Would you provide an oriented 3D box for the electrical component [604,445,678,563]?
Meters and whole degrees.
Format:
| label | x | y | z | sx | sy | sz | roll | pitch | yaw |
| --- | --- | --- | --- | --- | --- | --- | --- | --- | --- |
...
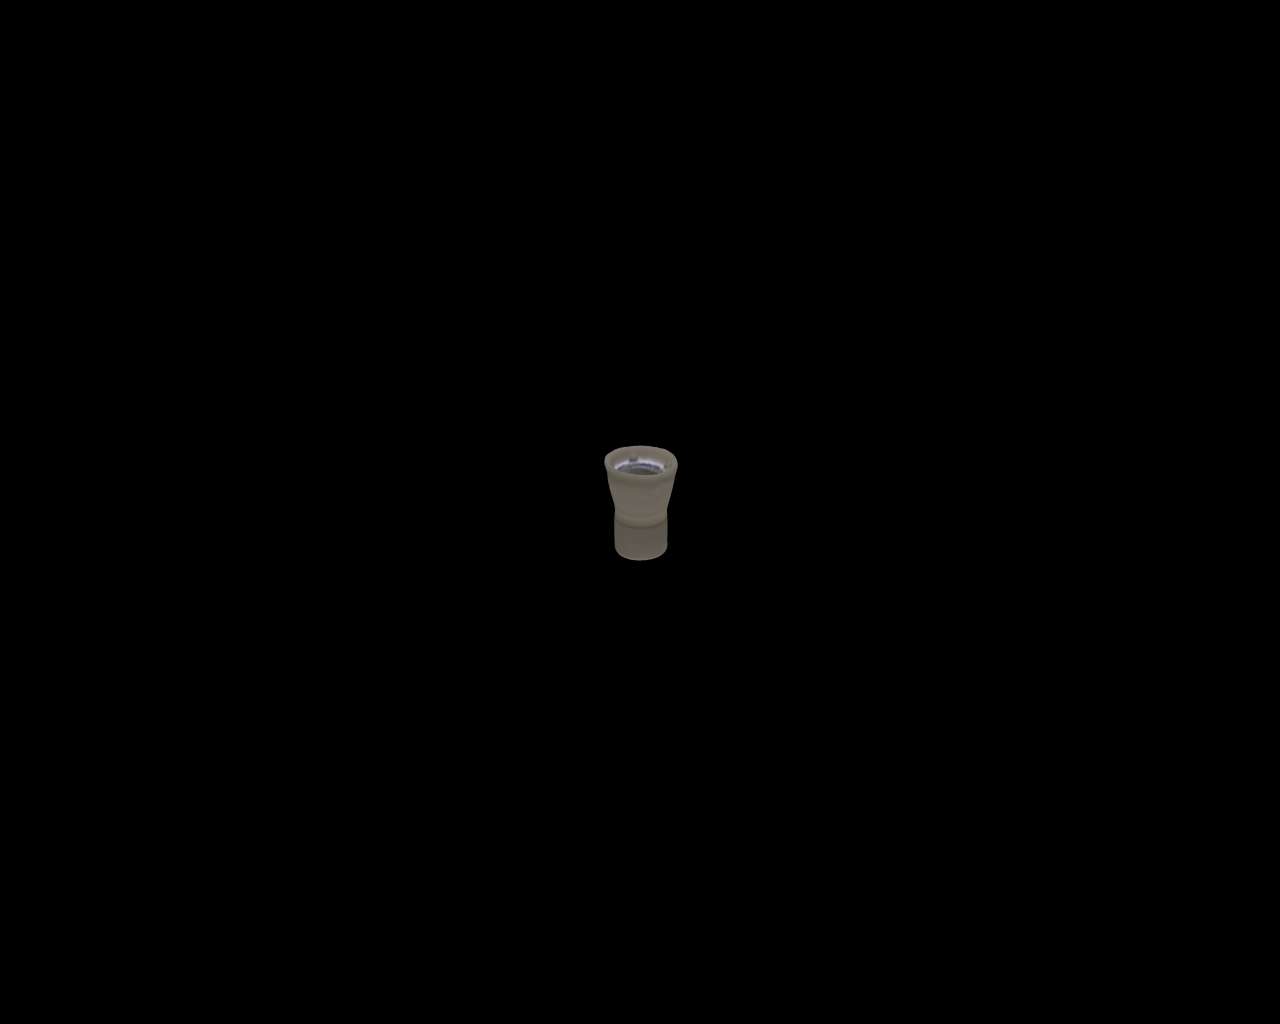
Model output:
| label | x | y | z | sx | sy | sz | roll | pitch | yaw |
| --- | --- | --- | --- | --- | --- | --- | --- | --- | --- |
| electrical component | 0.001 | -0.003 | 0.650 | 0.044 | 0.065 | 0.044 | 0 | 27 | 0 |
